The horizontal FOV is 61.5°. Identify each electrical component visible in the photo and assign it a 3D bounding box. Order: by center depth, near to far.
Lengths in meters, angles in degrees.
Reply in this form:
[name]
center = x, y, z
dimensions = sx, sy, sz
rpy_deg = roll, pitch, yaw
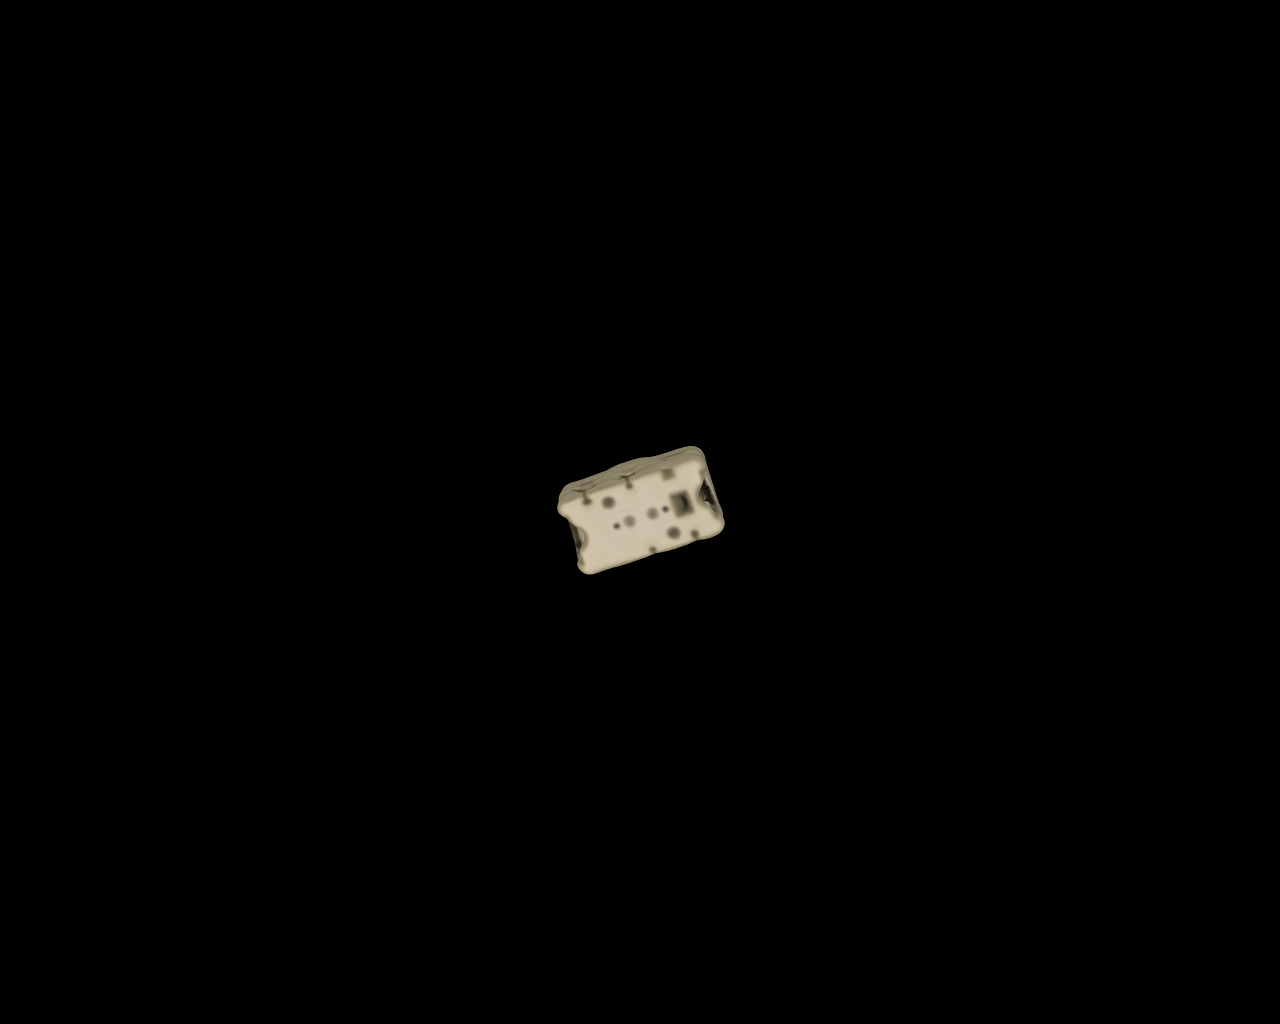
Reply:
[electrical component]
center = 0.001, -0.003, 0.650
dimensions = 0.089, 0.050, 0.056
rpy_deg = -18, 11, 4
